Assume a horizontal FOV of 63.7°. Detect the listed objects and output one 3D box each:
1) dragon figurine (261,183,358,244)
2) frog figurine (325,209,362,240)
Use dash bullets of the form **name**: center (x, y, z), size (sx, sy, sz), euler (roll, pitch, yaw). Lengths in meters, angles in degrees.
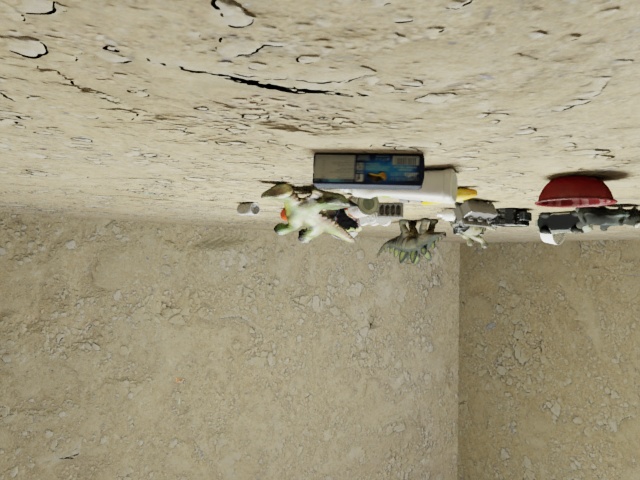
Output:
- **dragon figurine**: center (0.004, -0.072, 1.433), size (0.408, 0.124, 0.241), euler (16, 163, -32)
- **frog figurine**: center (0.075, -0.068, 1.760), size (0.137, 0.122, 0.160), euler (35, -178, -6)
